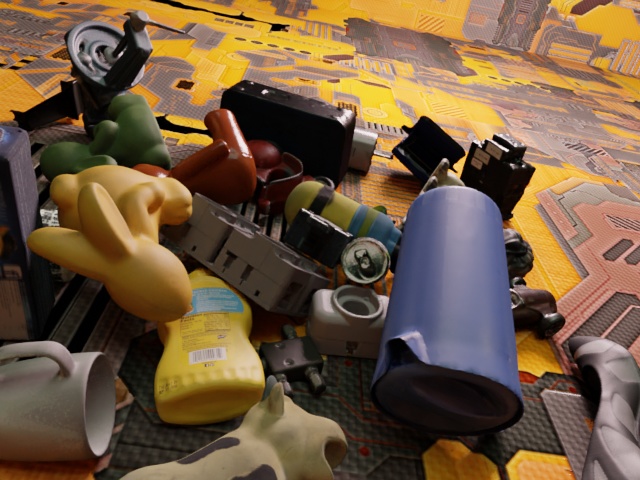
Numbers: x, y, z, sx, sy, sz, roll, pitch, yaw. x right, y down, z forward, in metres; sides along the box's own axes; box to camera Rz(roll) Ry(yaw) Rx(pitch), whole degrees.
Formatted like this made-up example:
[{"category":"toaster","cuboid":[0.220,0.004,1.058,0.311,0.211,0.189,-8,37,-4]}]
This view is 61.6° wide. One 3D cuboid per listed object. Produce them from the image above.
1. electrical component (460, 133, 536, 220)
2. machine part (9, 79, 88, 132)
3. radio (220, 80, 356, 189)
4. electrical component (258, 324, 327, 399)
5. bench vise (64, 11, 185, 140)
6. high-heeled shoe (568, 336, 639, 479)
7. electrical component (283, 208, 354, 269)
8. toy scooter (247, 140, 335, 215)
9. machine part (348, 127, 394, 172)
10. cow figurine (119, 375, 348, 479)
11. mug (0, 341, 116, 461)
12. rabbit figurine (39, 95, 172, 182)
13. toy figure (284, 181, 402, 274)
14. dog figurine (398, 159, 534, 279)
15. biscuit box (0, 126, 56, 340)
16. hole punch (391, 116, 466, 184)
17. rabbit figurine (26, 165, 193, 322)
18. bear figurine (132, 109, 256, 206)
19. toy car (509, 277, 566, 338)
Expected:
[{"category":"electrical component","cuboid":[0.311,-0.117,0.950,0.058,0.134,0.115,-8,40,-29]},{"category":"machine part","cuboid":[-0.447,-0.224,0.904,0.039,0.084,0.139,37,47,12]},{"category":"radio","cuboid":[-0.060,-0.180,0.916,0.230,0.131,0.073,17,34,7]},{"category":"electrical component","cuboid":[-0.033,0.124,0.556,0.063,0.021,0.094,-5,37,-25]},{"category":"bench vise","cuboid":[-0.317,-0.257,0.837,0.129,0.241,0.223,-10,80,-44]},{"category":"high-heeled shoe","cuboid":[0.281,0.189,0.553,0.145,0.086,0.249,-23,18,0]},{"category":"electrical component","cuboid":[-0.001,-0.002,0.650,0.075,0.047,0.119,30,6,3]},{"category":"toy scooter","cuboid":[-0.077,-0.089,0.827,0.184,0.075,0.135,32,40,21]},{"category":"machine part","cuboid":[0.019,-0.182,0.999,0.243,0.079,0.079,16,32,3]},{"category":"cow figurine","cuboid":[-0.065,0.183,0.403,0.195,0.085,0.127,-10,45,-31]},{"category":"mug","cuboid":[-0.226,0.125,0.416,0.107,0.109,0.081,-6,41,-5]},{"category":"rabbit figurine","cuboid":[-0.304,-0.107,0.765,0.170,0.121,0.159,-20,49,-15]},{"category":"toy figure","cuboid":[0.038,-0.021,0.742,0.180,0.089,0.082,23,35,13]},{"category":"dog figurine","cuboid":[0.232,-0.020,0.825,0.191,0.121,0.172,33,38,4]},{"category":"biscuit box","cuboid":[-0.291,-0.002,0.489,0.059,0.202,0.063,3,32,-12]},{"category":"hole punch","cuboid":[0.191,-0.152,0.994,0.142,0.092,0.116,39,-3,2]},{"category":"rabbit figurine","cuboid":[-0.183,0.002,0.519,0.173,0.122,0.162,53,5,30]},{"category":"bear figurine","cuboid":[-0.189,-0.082,0.708,0.196,0.120,0.132,-15,49,-20]},{"category":"toy car","cuboid":[0.217,0.087,0.678,0.202,0.053,0.089,-2,38,-24]}]
